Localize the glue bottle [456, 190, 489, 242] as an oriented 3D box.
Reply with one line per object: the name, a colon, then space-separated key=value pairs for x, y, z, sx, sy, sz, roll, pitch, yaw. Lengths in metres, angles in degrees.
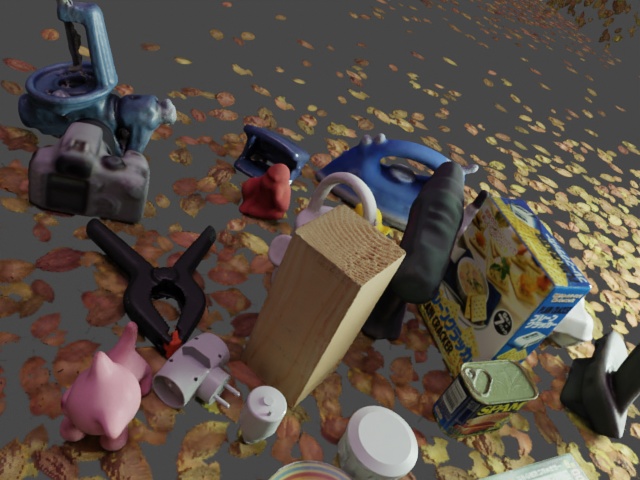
glue bottle: x=0.209 y=-0.007 z=0.870 sx=0.037 sy=0.173 sz=0.078 roll=10 pitch=40 yaw=-19

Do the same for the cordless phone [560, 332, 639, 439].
cordless phone: x=0.426 y=0.167 z=0.779 sx=0.094 sy=0.185 sz=0.148 roll=34 pitch=38 yaw=11

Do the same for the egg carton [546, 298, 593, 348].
egg carton: x=0.352 y=0.107 z=0.902 sx=0.150 sy=0.069 sz=0.107 roll=18 pitch=38 yaw=-10

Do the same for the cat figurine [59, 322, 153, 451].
cat figurine: x=-0.193 y=0.133 z=0.527 sx=0.067 sy=0.117 sz=0.128 roll=18 pitch=38 yaw=-9

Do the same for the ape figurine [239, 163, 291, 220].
ape figurine: x=-0.073 y=-0.076 z=0.860 sx=0.076 sy=0.092 sz=0.077 roll=-21 pitch=57 yaw=-43

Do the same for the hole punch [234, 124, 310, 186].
hole punch: x=-0.075 y=-0.149 z=0.945 sx=0.108 sy=0.091 sz=0.101 roll=30 pitch=38 yaw=6

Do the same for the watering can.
watering can: x=0.008 y=0.004 z=0.728 sx=0.101 sy=0.194 sz=0.173 roll=30 pitch=38 yaw=7

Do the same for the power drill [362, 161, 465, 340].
power drill: x=0.120 y=0.023 z=0.757 sx=0.075 sy=0.208 sz=0.230 roll=25 pitch=38 yaw=0

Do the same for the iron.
iron: x=0.133 y=-0.114 z=0.979 sx=0.258 sy=0.141 sz=0.118 roll=21 pitch=38 yaw=-5

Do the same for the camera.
camera: x=-0.298 y=-0.108 z=0.765 sx=0.143 sy=0.101 sz=0.136 roll=11 pitch=40 yaw=-18

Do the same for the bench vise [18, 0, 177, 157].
bench vise: x=-0.307 y=-0.233 z=0.808 sx=0.208 sy=0.219 sz=0.121 roll=1 pitch=44 yaw=-28

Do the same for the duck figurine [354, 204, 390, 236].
duck figurine: x=0.057 y=-0.019 z=0.871 sx=0.104 sy=0.086 sz=0.077 roll=27 pitch=38 yaw=2
